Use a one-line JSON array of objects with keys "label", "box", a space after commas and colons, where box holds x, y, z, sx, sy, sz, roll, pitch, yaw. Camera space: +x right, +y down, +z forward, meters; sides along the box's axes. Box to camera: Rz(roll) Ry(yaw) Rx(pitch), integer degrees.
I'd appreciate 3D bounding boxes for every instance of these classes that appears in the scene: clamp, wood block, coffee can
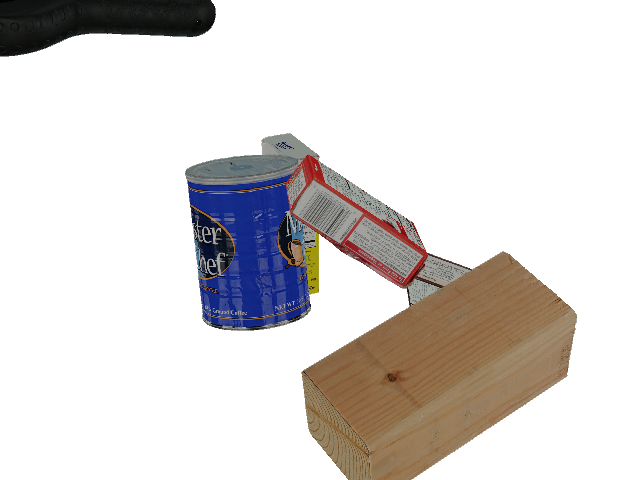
[{"label": "clamp", "box": [-0.161, -0.143, 0.628, 0.171, 0.039, 0.120, -11, 31, -29]}, {"label": "wood block", "box": [0.096, 0.107, 0.862, 0.205, 0.090, 0.091, -28, 50, -20]}, {"label": "coffee can", "box": [-0.065, 0.000, 0.976, 0.103, 0.140, 0.103, -5, 15, 1]}]

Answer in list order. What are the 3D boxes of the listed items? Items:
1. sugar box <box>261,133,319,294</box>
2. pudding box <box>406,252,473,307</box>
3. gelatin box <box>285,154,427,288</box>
[{"label": "sugar box", "box": [-0.036, -0.030, 1.270, 0.048, 0.176, 0.093, -12, 26, -20]}, {"label": "pudding box", "box": [0.146, 0.066, 1.115, 0.114, 0.039, 0.090, 19, -35, 25]}, {"label": "gelatin box", "box": [0.022, -0.013, 0.673, 0.089, 0.030, 0.073, 33, 12, -12]}]
